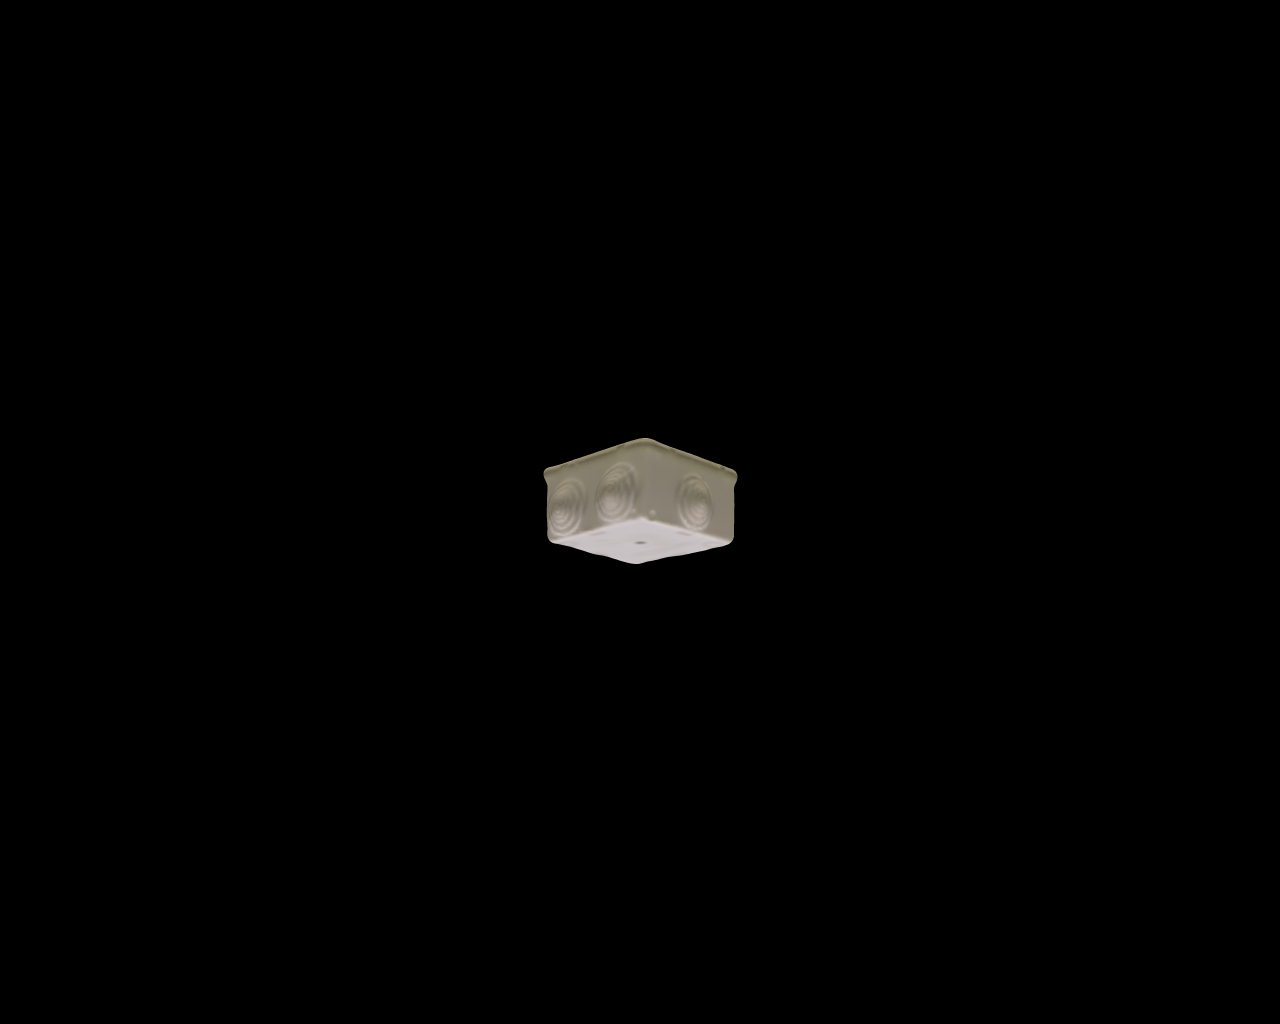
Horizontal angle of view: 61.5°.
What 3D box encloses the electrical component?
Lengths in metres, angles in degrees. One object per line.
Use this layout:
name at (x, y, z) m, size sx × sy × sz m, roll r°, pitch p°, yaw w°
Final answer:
electrical component at (0.001, -0.003, 0.650) m, size 0.099 × 0.048 × 0.100 m, roll -14°, pitch -21°, yaw 40°
